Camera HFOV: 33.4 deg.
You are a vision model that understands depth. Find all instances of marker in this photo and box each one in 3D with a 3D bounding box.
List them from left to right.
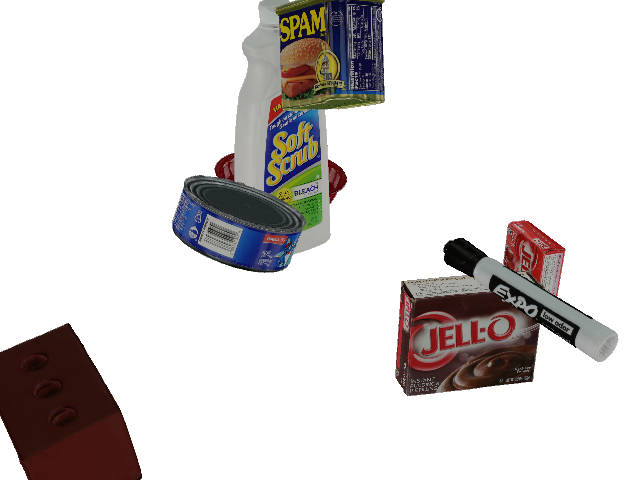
[{"bbox_3d":[0.116,0.031,0.611,0.020,0.020,0.121,0,27,-45],"label":"marker"}]

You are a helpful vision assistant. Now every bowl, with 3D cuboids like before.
[{"bbox_3d":[-0.051,-0.060,1.307,0.162,0.055,0.162,5,26,-3],"label":"bowl"}]

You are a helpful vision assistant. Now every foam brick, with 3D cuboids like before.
[{"bbox_3d":[-0.134,0.092,0.548,0.053,0.051,0.078,-24,42,-20],"label":"foam brick"}]

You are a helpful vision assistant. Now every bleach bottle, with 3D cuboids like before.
[{"bbox_3d":[-0.044,-0.108,1.041,0.102,0.251,0.068,-16,31,-23],"label":"bleach bottle"}]

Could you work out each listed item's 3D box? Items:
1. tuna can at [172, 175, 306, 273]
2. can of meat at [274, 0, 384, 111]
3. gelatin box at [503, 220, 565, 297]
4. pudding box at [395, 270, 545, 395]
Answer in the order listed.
[{"bbox_3d":[-0.055,-0.011,0.717,0.086,0.034,0.086,19,17,-6],"label":"tuna can"},{"bbox_3d":[0.008,-0.148,0.851,0.057,0.084,0.102,-4,3,-33],"label":"can of meat"},{"bbox_3d":[0.231,0.033,1.175,0.030,0.089,0.073,-9,30,-20],"label":"gelatin box"},{"bbox_3d":[0.119,0.074,0.862,0.113,0.090,0.039,-6,28,-14],"label":"pudding box"}]
